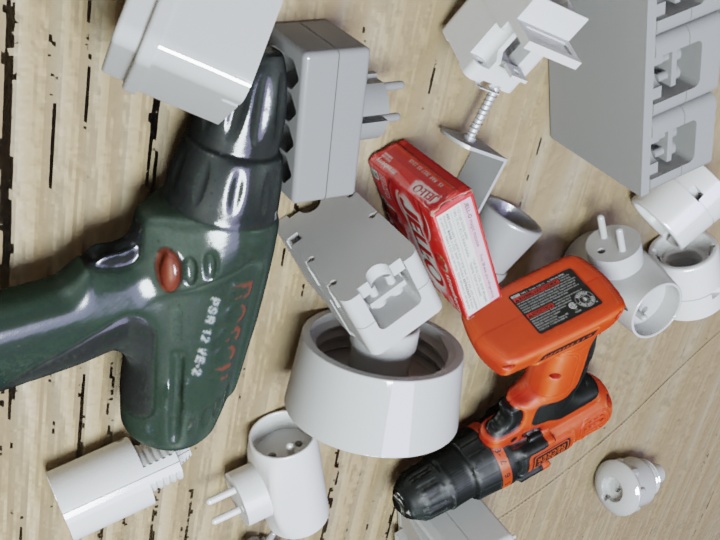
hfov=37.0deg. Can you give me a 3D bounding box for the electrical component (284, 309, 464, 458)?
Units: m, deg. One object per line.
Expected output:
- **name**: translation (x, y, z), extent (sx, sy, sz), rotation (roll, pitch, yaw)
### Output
- **electrical component**: translation (0.011, 0.058, 0.650), extent (0.108, 0.108, 0.060), rotation (-5, 116, -31)

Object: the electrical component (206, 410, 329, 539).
- **electrical component**: translation (-0.062, 0.140, 0.696), extent (0.079, 0.044, 0.077), rotation (-22, 129, -20)

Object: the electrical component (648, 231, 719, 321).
- **electrical component**: translation (0.241, 0.002, 0.796), extent (0.055, 0.055, 0.047), rotation (-29, 128, -14)

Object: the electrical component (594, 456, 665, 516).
- **electrical component**: translation (0.235, 0.180, 0.919), extent (0.062, 0.048, 0.048), rotation (-8, 124, -38)

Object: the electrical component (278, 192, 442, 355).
- **electrical component**: translation (0.000, 0.000, 0.611), extent (0.050, 0.089, 0.055), rotation (-36, 133, -8)

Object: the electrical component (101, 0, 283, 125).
- **electrical component**: translation (-0.064, -0.128, 0.464), extent (0.057, 0.078, 0.113), rotation (21, 82, -16)

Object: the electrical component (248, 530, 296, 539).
- **electrical component**: translation (-0.070, 0.208, 0.735), extent (0.083, 0.047, 0.075), rotation (21, 106, -40)

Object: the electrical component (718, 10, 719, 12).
- **electrical component**: translation (0.235, -0.222, 0.639), extent (0.109, 0.056, 0.108), rotation (-40, 133, -4)

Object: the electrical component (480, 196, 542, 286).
- **electrical component**: translation (0.082, -0.009, 0.693), extent (0.044, 0.044, 0.065), rotation (13, 117, -38)

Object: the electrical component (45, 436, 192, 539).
- **electrical component**: translation (-0.138, 0.122, 0.634), extent (0.081, 0.043, 0.043), rotation (-23, 130, -19)

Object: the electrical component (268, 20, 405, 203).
- **electrical component**: translation (-0.010, -0.087, 0.576), extent (0.076, 0.047, 0.083), rotation (-11, 125, -28)

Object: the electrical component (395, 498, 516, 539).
- **electrical component**: translation (0.070, 0.206, 0.791), extent (0.061, 0.096, 0.061), rotation (-19, 128, -22)

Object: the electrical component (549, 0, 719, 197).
- **electrical component**: translation (0.161, -0.134, 0.627), extent (0.062, 0.089, 0.150), rotation (-24, 130, -18)

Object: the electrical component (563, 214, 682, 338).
- **electrical component**: translation (0.175, -0.004, 0.732), extent (0.043, 0.077, 0.079), rotation (-32, 131, -12)

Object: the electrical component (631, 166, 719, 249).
- **electrical component**: translation (0.224, -0.048, 0.751), extent (0.047, 0.055, 0.055), rotation (-44, 133, 5)

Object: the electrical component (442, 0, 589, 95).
- **electrical component**: translation (0.082, -0.135, 0.589), extent (0.042, 0.081, 0.064), rotation (13, 134, -38)
